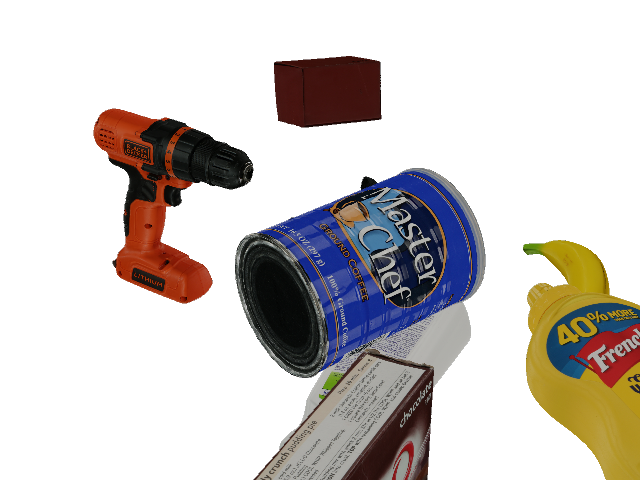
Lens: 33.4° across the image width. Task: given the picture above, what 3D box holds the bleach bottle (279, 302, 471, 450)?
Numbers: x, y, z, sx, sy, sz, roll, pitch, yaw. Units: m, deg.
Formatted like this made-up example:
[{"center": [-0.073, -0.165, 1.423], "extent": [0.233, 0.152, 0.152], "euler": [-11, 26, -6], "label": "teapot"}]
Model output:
[{"center": [0.035, 0.136, 0.952], "extent": [0.103, 0.068, 0.250], "euler": [8, 38, 37], "label": "bleach bottle"}]

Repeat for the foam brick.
[{"center": [0.007, -0.127, 0.909], "extent": [0.078, 0.051, 0.053], "euler": [-9, 18, -27], "label": "foam brick"}]

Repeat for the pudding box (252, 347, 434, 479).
[{"center": [0.010, 0.113, 0.455], "extent": [0.039, 0.090, 0.113], "euler": [15, 34, 23], "label": "pudding box"}]

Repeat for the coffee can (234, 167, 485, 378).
[{"center": [0.027, 0.020, 0.731], "extent": [0.140, 0.103, 0.103], "euler": [-23, 12, -30], "label": "coffee can"}]

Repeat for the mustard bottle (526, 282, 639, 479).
[{"center": [0.176, 0.082, 0.620], "extent": [0.096, 0.058, 0.192], "euler": [-16, 34, -14], "label": "mustard bottle"}]

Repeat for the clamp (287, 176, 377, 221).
[{"center": [0.073, 0.007, 1.241], "extent": [0.164, 0.036, 0.210], "euler": [-24, 53, -40], "label": "clamp"}]

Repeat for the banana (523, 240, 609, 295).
[{"center": [0.240, 0.051, 1.008], "extent": [0.070, 0.037, 0.197], "euler": [-28, 25, 17], "label": "banana"}]

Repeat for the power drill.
[{"center": [-0.149, -0.032, 1.092], "extent": [0.185, 0.188, 0.057], "euler": [20, 32, 27], "label": "power drill"}]
